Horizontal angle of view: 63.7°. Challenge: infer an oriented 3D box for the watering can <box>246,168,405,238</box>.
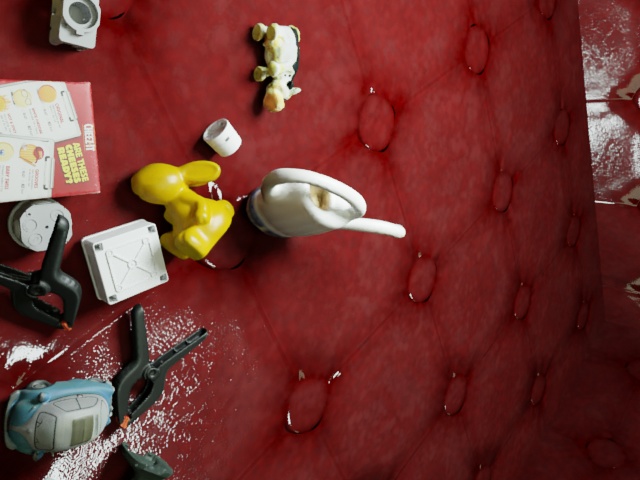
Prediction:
[{"bbox_3d":[0.003,-0.052,1.036,0.344,0.223,0.106,28,62,-44],"label":"watering can"}]
